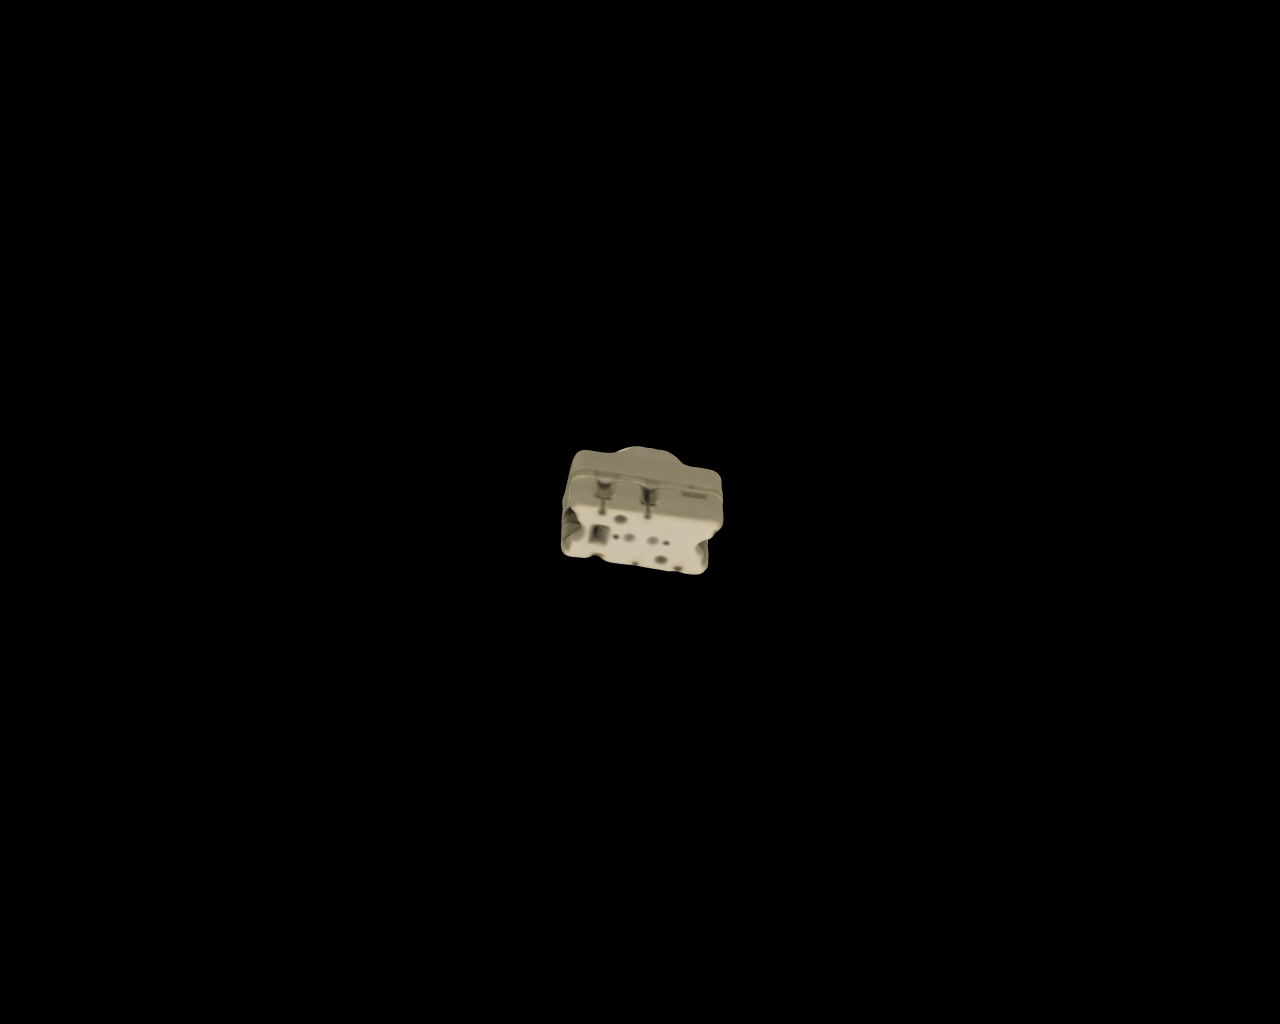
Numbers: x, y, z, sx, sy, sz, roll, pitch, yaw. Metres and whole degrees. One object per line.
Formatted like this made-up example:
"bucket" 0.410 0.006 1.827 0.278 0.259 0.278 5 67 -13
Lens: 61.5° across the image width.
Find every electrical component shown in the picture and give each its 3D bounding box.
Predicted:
"electrical component" 0.001 -0.003 0.650 0.089 0.050 0.056 9 44 -8
